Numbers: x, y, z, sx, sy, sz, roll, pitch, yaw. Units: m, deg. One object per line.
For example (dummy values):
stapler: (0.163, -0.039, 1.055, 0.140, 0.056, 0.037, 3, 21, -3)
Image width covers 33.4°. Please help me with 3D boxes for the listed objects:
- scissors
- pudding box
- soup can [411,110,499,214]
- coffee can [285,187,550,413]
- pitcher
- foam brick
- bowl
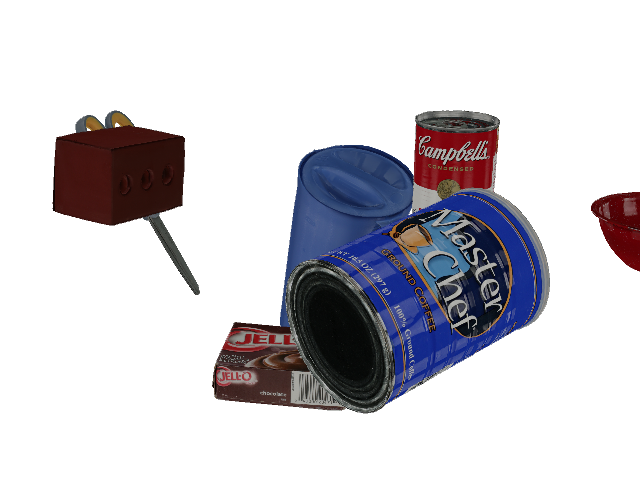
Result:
scissors: (-0.168, -0.046, 1.047, 0.016, 0.201, 0.096, -25, 26, 24)
pudding box: (-0.029, 0.106, 0.914, 0.113, 0.039, 0.090, 6, 20, 4)
soup can: (0.108, -0.050, 0.871, 0.068, 0.102, 0.068, 1, 19, -1)
coffee can: (0.063, 0.036, 0.691, 0.140, 0.103, 0.103, -24, 13, -32)
pitcher: (0.027, 0.026, 1.224, 0.145, 0.243, 0.149, 16, 39, 5)
foam brick: (-0.137, -0.046, 0.731, 0.051, 0.053, 0.078, 15, 20, 28)
bowl: (0.346, -0.003, 1.046, 0.162, 0.055, 0.162, 0, 17, 0)
